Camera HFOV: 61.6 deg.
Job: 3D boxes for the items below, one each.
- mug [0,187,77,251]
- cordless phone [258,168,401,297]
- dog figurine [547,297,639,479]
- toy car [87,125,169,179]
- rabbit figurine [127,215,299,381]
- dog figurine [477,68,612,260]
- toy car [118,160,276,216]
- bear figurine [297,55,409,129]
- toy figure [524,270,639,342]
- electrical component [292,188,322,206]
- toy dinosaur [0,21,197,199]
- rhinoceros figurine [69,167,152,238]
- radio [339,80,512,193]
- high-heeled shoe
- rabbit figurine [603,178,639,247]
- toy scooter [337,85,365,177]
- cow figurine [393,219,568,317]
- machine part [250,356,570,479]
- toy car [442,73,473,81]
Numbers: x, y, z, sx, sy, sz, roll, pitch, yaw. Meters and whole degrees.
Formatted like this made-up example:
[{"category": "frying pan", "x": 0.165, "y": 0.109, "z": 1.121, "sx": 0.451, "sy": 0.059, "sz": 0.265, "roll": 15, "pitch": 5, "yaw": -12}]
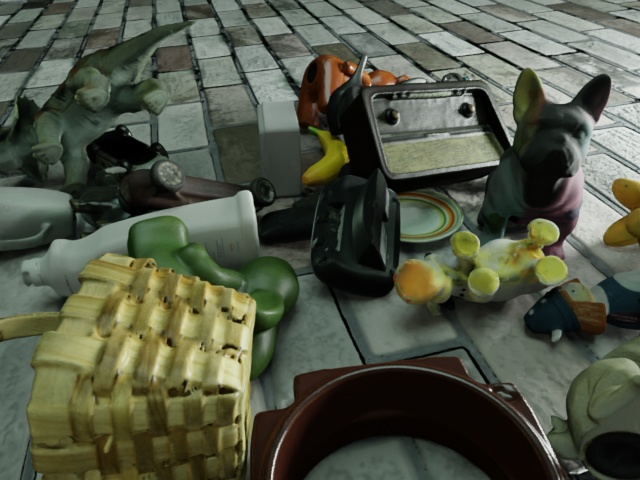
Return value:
[{"category": "mug", "x": -0.369, "y": -0.026, "z": 0.683, "sx": 0.107, "sy": 0.080, "sz": 0.110, "roll": -7, "pitch": 29, "yaw": -21}, {"category": "cordless phone", "x": -0.001, "y": -0.001, "z": 0.631, "sx": 0.184, "sy": 0.088, "sz": 0.146, "roll": -10, "pitch": 50, "yaw": 23}, {"category": "dog figurine", "x": 0.267, "y": 0.096, "z": 0.434, "sx": 0.172, "sy": 0.121, "sz": 0.190, "roll": -3, "pitch": 28, "yaw": 18}, {"category": "toy car", "x": -0.306, "y": -0.131, "z": 0.852, "sx": 0.073, "sy": 0.056, "sz": 0.202, "roll": -36, "pitch": 45, "yaw": -29}, {"category": "rabbit figurine", "x": -0.091, "y": 0.051, "z": 0.523, "sx": 0.170, "sy": 0.121, "sz": 0.159, "roll": -4, "pitch": 30, "yaw": -29}, {"category": "dog figurine", "x": 0.250, "y": -0.091, "z": 0.607, "sx": 0.109, "sy": 0.219, "sz": 0.191, "roll": 13, "pitch": 38, "yaw": 16}, {"category": "toy car", "x": -0.141, "y": -0.049, "z": 0.648, "sx": 0.089, "sy": 0.053, "sz": 0.202, "roll": -25, "pitch": -21, "yaw": 38}, {"category": "bear figurine", "x": 0.064, "y": -0.256, "z": 0.975, "sx": 0.196, "sy": 0.132, "sz": 0.120, "roll": 11, "pitch": -13, "yaw": -33}, {"category": "toy figure", "x": 0.278, "y": 0.062, "z": 0.527, "sx": 0.155, "sy": 0.057, "sz": 0.064, "roll": -6, "pitch": -4, "yaw": -2}, {"category": "electrical component", "x": -0.005, "y": -0.044, "z": 0.729, "sx": 0.063, "sy": 0.021, "sz": 0.094, "roll": -27, "pitch": 42, "yaw": -30}, {"category": "toy dinosaur", "x": -0.343, "y": -0.202, "z": 0.788, "sx": 0.405, "sy": 0.131, "sz": 0.192, "roll": -39, "pitch": 54, "yaw": 6}, {"category": "rhinoceros figurine", "x": -0.257, "y": -0.037, "z": 0.694, "sx": 0.112, "sy": 0.073, "sz": 0.191, "roll": -26, "pitch": 41, "yaw": -27}, {"category": "radio", "x": 0.145, "y": -0.140, "z": 0.722, "sx": 0.229, "sy": 0.131, "sz": 0.073, "roll": -11, "pitch": -10, "yaw": -29}, {"category": "high-heeled shoe", "x": 0.121, "y": -0.205, "z": 0.903, "sx": 0.248, "sy": 0.145, "sz": 0.086, "roll": 19, "pitch": -5, "yaw": -33}, {"category": "rabbit figurine", "x": 0.408, "y": -0.012, "z": 0.598, "sx": 0.163, "sy": 0.121, "sz": 0.173, "roll": 11, "pitch": 22, "yaw": 35}, {"category": "toy scooter", "x": 0.094, "y": -0.139, "z": 0.783, "sx": 0.135, "sy": 0.075, "sz": 0.184, "roll": 5, "pitch": 70, "yaw": -13}, {"category": "cow figurine", "x": 0.155, "y": 0.035, "z": 0.552, "sx": 0.167, "sy": 0.098, "sz": 0.068, "roll": -10, "pitch": 70, "yaw": 0}, {"category": "machine part", "x": 0.056, "y": 0.176, "z": 0.352, "sx": 0.201, "sy": 0.087, "sz": 0.202, "roll": -5, "pitch": 36, "yaw": -4}, {"category": "toy car", "x": 0.189, "y": -0.184, "z": 0.852, "sx": 0.162, "sy": 0.109, "sz": 0.103, "roll": -22, "pitch": 56, "yaw": -11}]
